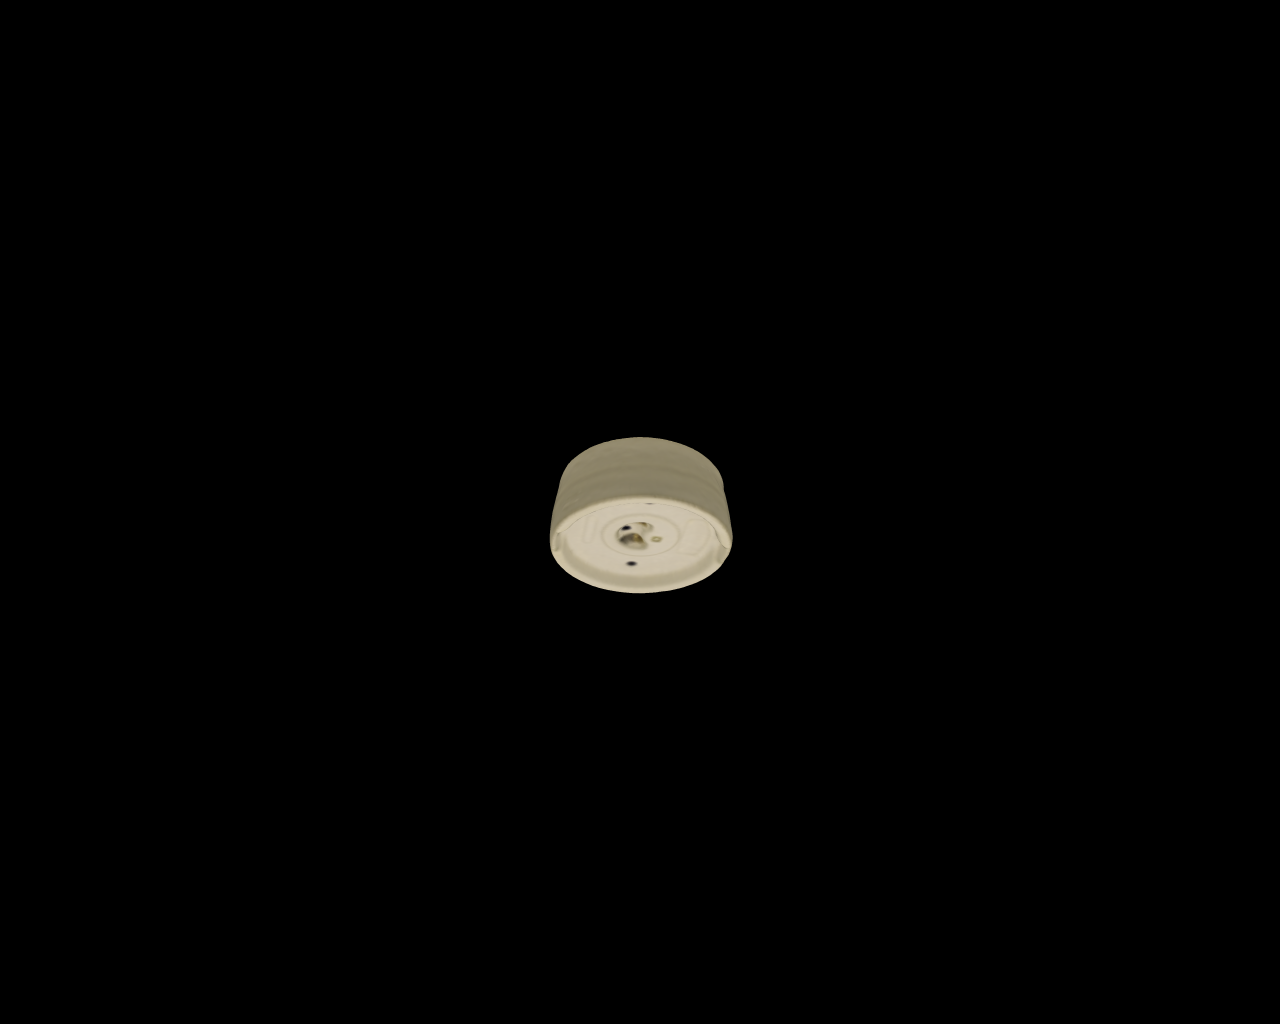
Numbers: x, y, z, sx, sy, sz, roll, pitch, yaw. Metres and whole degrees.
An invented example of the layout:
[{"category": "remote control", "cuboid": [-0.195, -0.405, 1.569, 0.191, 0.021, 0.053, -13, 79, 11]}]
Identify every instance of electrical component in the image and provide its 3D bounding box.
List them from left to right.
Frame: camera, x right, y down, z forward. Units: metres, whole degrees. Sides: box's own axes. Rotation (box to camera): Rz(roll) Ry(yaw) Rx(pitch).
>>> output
[{"category": "electrical component", "cuboid": [0.001, -0.003, 0.650, 0.108, 0.060, 0.108, 0, -34, 0]}]
